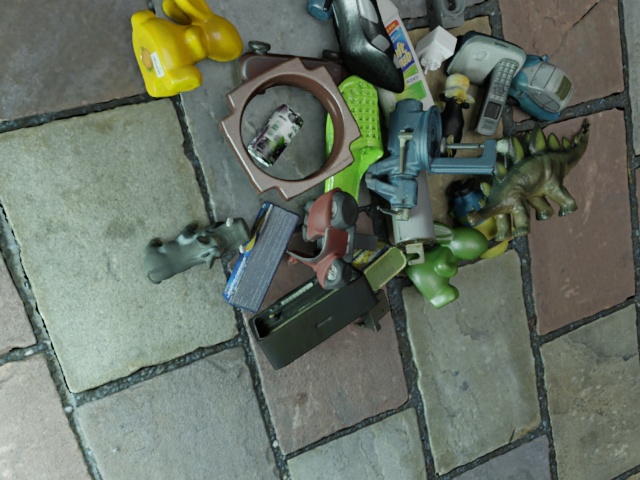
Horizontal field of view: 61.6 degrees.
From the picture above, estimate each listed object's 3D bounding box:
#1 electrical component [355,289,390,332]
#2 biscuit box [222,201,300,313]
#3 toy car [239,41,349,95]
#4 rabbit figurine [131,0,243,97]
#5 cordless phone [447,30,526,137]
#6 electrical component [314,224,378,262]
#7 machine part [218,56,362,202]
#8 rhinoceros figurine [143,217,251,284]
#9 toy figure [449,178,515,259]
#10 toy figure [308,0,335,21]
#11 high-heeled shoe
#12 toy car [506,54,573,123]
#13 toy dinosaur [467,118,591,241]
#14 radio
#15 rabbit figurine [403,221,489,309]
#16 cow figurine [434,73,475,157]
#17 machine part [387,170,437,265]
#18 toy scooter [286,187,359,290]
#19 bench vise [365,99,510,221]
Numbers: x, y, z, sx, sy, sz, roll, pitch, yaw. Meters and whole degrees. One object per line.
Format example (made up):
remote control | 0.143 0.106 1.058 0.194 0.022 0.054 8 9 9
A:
electrical component | 0.100 0.137 1.103 0.078 0.045 0.102 -42 117 -38
biscuit box | -0.111 0.031 0.996 0.063 0.059 0.202 24 91 -23
toy car | -0.046 -0.301 0.958 0.202 0.053 0.089 -3 116 -21
rabbit figurine | -0.212 -0.324 0.879 0.173 0.122 0.162 -24 98 -28
cordless phone | 0.316 -0.308 1.073 0.146 0.089 0.184 8 102 -21
electrical component | 0.050 0.005 1.032 0.119 0.048 0.074 9 100 8
machine part | -0.050 -0.182 0.900 0.201 0.087 0.201 -31 99 -8
rhinoceros figurine | -0.213 0.011 0.929 0.190 0.112 0.073 -22 105 -6
toy figure | 0.331 -0.041 1.129 0.089 0.082 0.180 -43 113 -11
toy figure | 0.031 -0.467 0.951 0.058 0.064 0.154 27 86 14
high-heeled shoe | 0.086 -0.380 0.936 0.248 0.086 0.145 39 60 -37
toy car | 0.465 -0.311 1.113 0.161 0.103 0.109 31 90 -20
toy dinosaur | 0.445 -0.133 1.103 0.471 0.105 0.198 -24 93 -32
radio | -0.017 0.135 1.011 0.230 0.131 0.073 -31 109 -11
rabbit figurine | 0.254 0.028 1.099 0.170 0.121 0.159 -39 89 7
cow figurine | 0.248 -0.233 1.034 0.068 0.098 0.167 10 112 -4
machine part | 0.174 -0.070 1.032 0.079 0.079 0.243 3 69 -20
toy scooter | -0.002 -0.003 0.975 0.075 0.135 0.183 14 79 -50
bench vise | 0.203 -0.139 0.939 0.128 0.241 0.223 33 63 -63
